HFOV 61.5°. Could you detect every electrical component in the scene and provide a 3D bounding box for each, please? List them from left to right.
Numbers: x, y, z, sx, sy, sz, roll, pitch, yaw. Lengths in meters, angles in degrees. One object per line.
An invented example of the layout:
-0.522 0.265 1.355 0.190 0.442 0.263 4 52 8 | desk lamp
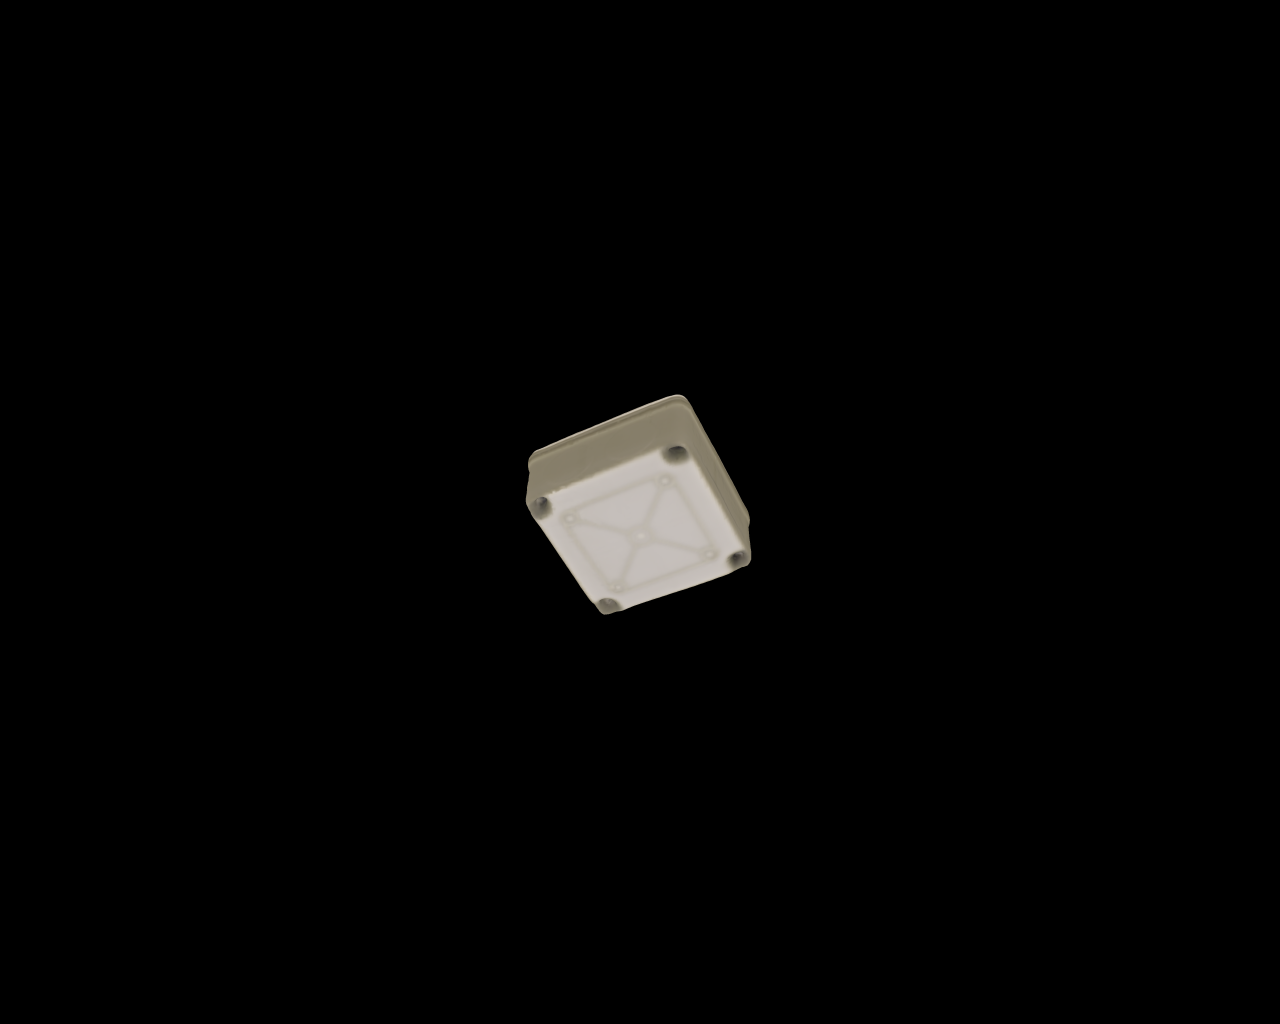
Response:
0.001 -0.003 0.650 0.108 0.108 0.056 -21 36 16 | electrical component
